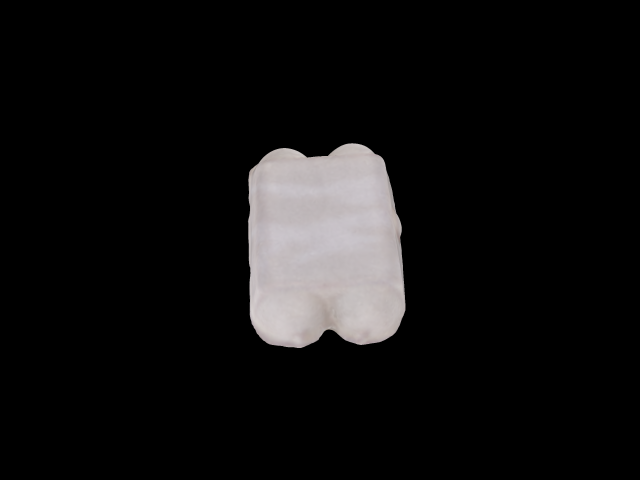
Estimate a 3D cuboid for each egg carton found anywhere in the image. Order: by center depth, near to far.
[{"bbox_3d":[0.004,0.001,0.400,0.107,0.069,0.150,-4,62,-2],"label":"egg carton"}]
